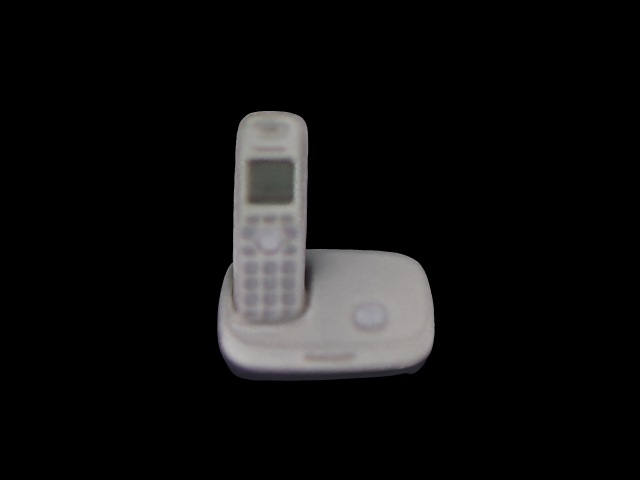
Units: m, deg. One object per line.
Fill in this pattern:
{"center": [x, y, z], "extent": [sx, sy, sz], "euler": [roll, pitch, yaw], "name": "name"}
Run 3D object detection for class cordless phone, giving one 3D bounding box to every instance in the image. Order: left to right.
{"center": [0.004, 0.001, 0.400], "extent": [0.147, 0.185, 0.094], "euler": [0, 2, -4], "name": "cordless phone"}
